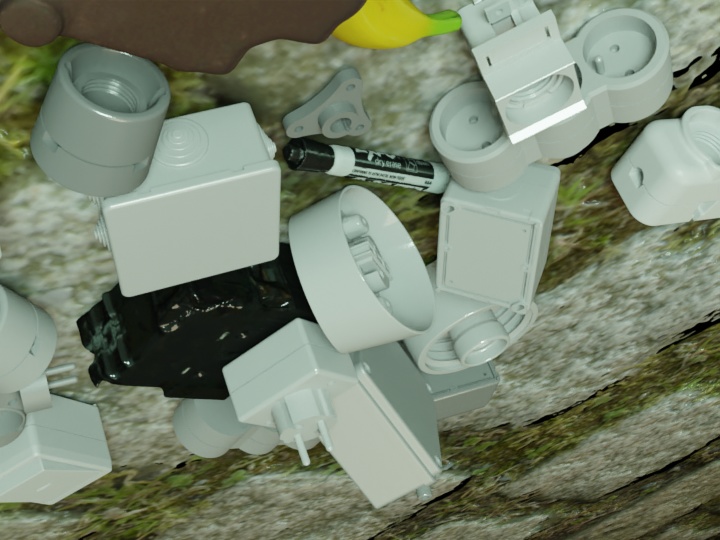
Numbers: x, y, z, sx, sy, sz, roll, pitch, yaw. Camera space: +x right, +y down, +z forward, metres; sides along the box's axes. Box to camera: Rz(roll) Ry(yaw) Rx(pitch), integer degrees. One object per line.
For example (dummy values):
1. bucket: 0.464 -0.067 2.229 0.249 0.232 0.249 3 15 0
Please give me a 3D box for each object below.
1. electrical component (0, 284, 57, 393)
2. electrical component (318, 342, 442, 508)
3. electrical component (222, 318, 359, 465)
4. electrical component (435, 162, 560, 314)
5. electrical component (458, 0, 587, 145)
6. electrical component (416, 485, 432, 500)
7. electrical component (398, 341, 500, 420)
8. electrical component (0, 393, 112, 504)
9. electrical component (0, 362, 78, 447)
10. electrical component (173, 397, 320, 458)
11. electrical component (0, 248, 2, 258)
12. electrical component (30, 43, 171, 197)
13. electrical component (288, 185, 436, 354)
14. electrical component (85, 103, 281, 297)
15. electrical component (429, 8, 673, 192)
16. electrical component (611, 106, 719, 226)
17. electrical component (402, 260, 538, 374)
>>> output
1. electrical component: -0.207 0.036 0.605 0.055 0.055 0.047 -25 149 6
2. electrical component: 0.005 0.090 0.754 0.056 0.108 0.108 -30 114 14
3. electrical component: -0.037 0.081 0.660 0.066 0.076 0.047 -34 150 22
4. electrical component: 0.086 -0.022 0.671 0.062 0.061 0.096 15 139 14
5. electrical component: 0.080 -0.107 0.546 0.042 0.063 0.081 -25 152 8
6. electrical component: 0.045 0.151 0.851 0.035 0.061 0.035 -9 149 -5
7. electrical component: 0.057 0.089 0.885 0.096 0.061 0.061 -14 152 -16
8. electrical component: -0.221 0.128 0.754 0.062 0.061 0.096 -30 152 16
9. electrical component: -0.217 0.074 0.675 0.079 0.044 0.077 -13 151 -18
10. electrical component: -0.068 0.103 0.829 0.138 0.052 0.073 3 144 -40
11. electrical component: -0.214 -0.028 0.475 0.061 0.061 0.096 -34 151 22
12. electrical component: -0.116 -0.069 0.483 0.055 0.055 0.047 -3 144 -33
13. electrical component: 0.000 0.000 0.646 0.064 0.099 0.099 -21 153 11
14. electrical component: -0.091 -0.037 0.563 0.100 0.048 0.099 -15 152 -13
15. electrical component: 0.113 -0.088 0.616 0.138 0.052 0.073 -26 153 8
16. electrical component: 0.228 -0.071 0.730 0.095 0.053 0.059 -7 149 -26
17. electrical component: 0.081 0.037 0.802 0.108 0.060 0.108 -20 152 -11
